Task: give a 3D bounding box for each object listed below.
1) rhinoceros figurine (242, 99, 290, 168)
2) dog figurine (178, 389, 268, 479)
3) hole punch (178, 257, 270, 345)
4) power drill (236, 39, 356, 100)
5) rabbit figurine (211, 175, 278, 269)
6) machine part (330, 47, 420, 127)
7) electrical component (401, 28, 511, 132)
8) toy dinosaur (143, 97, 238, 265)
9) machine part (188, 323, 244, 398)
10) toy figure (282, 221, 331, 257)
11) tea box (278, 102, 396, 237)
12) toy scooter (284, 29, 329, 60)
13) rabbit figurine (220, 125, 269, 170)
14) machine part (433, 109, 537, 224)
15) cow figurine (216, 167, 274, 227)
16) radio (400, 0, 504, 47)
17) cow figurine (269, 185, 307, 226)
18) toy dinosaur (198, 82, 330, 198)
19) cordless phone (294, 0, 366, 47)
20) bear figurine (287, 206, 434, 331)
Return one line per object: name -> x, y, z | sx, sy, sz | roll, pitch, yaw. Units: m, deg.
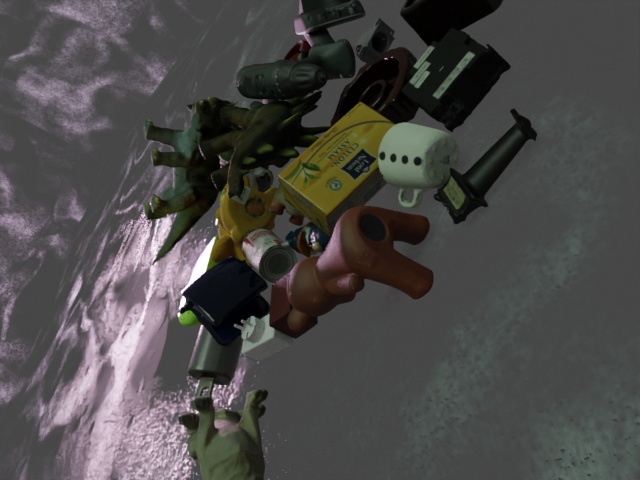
rhinoceros figurine -> -0.107, -0.240, 1.145 | 0.073, 0.112, 0.190 | 113, 152, -53
dog figurine -> -0.115, 0.311, 0.697 | 0.172, 0.121, 0.191 | 105, 155, -58
hole punch -> -0.151, 0.087, 0.862 | 0.142, 0.116, 0.092 | -39, -21, -21
power drill -> -0.024, -0.300, 0.967 | 0.232, 0.085, 0.207 | 8, 36, 41
rabbit figurine -> -0.149, -0.024, 1.041 | 0.173, 0.122, 0.162 | 149, 132, -62
machine part -> 0.095, -0.225, 0.875 | 0.179, 0.056, 0.179 | -36, 37, 33
electrical component -> 0.179, -0.225, 0.744 | 0.115, 0.058, 0.134 | -48, 32, 17
toy dinosaur -> -0.269, -0.132, 1.135 | 0.131, 0.192, 0.404 | 56, 142, 46
machine part -> -0.165, 0.153, 0.915 | 0.079, 0.079, 0.243 | -25, 44, 46
toy figure -> -0.003, -0.003, 0.826 | 0.154, 0.064, 0.057 | -14, 88, 57
tea box -> 0.036, -0.100, 0.747 | 0.098, 0.068, 0.169 | 38, 71, 22
toy scooter -> -0.043, -0.394, 1.214 | 0.135, 0.075, 0.184 | -29, 39, 42
rabbit figurine -> -0.182, -0.180, 1.203 | 0.159, 0.121, 0.170 | -55, 45, 17
machine part -> 0.192, -0.084, 0.623 | 0.139, 0.039, 0.084 | -51, 22, 19
cow figurine -> -0.161, -0.089, 1.125 | 0.068, 0.098, 0.167 | -99, 29, -43
radio -> 0.219, -0.400, 0.786 | 0.131, 0.073, 0.229 | -11, 46, 52
cow figurine -> 0.004, -0.093, 0.874 | 0.195, 0.085, 0.127 | -3, 68, 57
toy dinosaur -> -0.081, -0.202, 0.976 | 0.199, 0.104, 0.472 | -9, 33, 14
cordless phone -> 0.040, -0.431, 1.121 | 0.088, 0.147, 0.184 | 98, 149, -62
bear figurine -> 0.039, 0.046, 0.691 | 0.195, 0.132, 0.120 | 124, 157, -46
